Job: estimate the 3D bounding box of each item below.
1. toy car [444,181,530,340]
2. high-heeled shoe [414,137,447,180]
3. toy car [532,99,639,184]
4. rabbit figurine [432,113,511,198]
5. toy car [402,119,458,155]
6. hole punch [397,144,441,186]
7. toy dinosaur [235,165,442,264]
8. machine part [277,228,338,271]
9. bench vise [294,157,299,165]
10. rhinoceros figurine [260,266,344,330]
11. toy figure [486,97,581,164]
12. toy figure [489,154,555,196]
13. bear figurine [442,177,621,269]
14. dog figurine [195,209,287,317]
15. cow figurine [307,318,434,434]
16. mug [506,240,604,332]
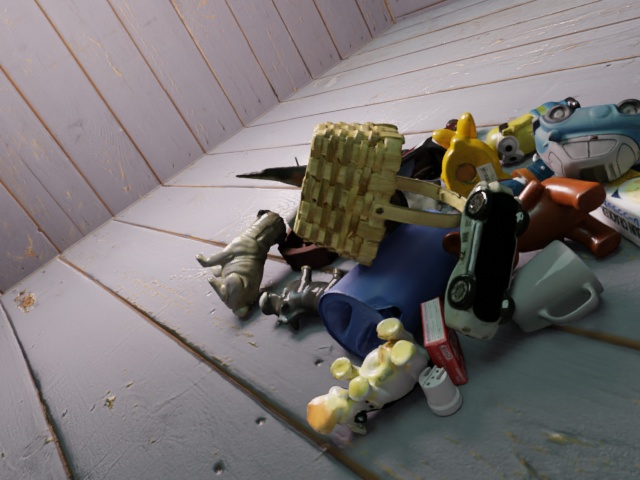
[{"bbox_3d":[0.206,0.022,0.667,0.056,0.073,0.201,-25,47,65],"label":"toy car"},{"bbox_3d":[0.218,-0.144,1.155,0.249,0.086,0.145,-11,37,40],"label":"high-heeled shoe"},{"bbox_3d":[0.381,-0.126,0.752,0.162,0.109,0.103,1,62,36],"label":"toy car"},{"bbox_3d":[0.283,-0.154,1.037,0.122,0.162,0.173,-31,2,28],"label":"rabbit figurine"},{"bbox_3d":[0.273,-0.225,1.278,0.202,0.053,0.089,-31,12,7],"label":"toy car"},{"bbox_3d":[0.182,-0.121,1.082,0.116,0.092,0.142,-28,-3,9],"label":"hole punch"},{"bbox_3d":[0.069,-0.064,0.895,0.192,0.404,0.131,-46,47,14],"label":"toy dinosaur"},{"bbox_3d":[-0.002,-0.003,1.149,0.179,0.056,0.179,-24,25,12],"label":"machine part"},{"bbox_3d":[0.030,-0.154,1.282,0.241,0.128,0.223,-6,9,39],"label":"bench vise"},{"bbox_3d":[-0.023,0.108,0.942,0.190,0.073,0.112,-5,44,41],"label":"rhinoceros figurine"},{"bbox_3d":[0.420,-0.215,1.058,0.180,0.082,0.089,-30,12,12],"label":"toy figure"},{"bbox_3d":[0.337,-0.089,0.920,0.154,0.064,0.058,-33,9,-6],"label":"toy figure"},{"bbox_3d":[0.283,-0.003,0.744,0.196,0.120,0.132,-33,27,-2],"label":"bear figurine"},{"bbox_3d":[-0.131,0.044,1.098,0.190,0.172,0.121,-34,-17,-1],"label":"dog figurine"},{"bbox_3d":[0.064,0.183,0.671,0.167,0.098,0.068,-42,40,6],"label":"cow figurine"},{"bbox_3d":[0.283,0.070,0.660,0.107,0.080,0.110,-40,28,12],"label":"mug"}]
